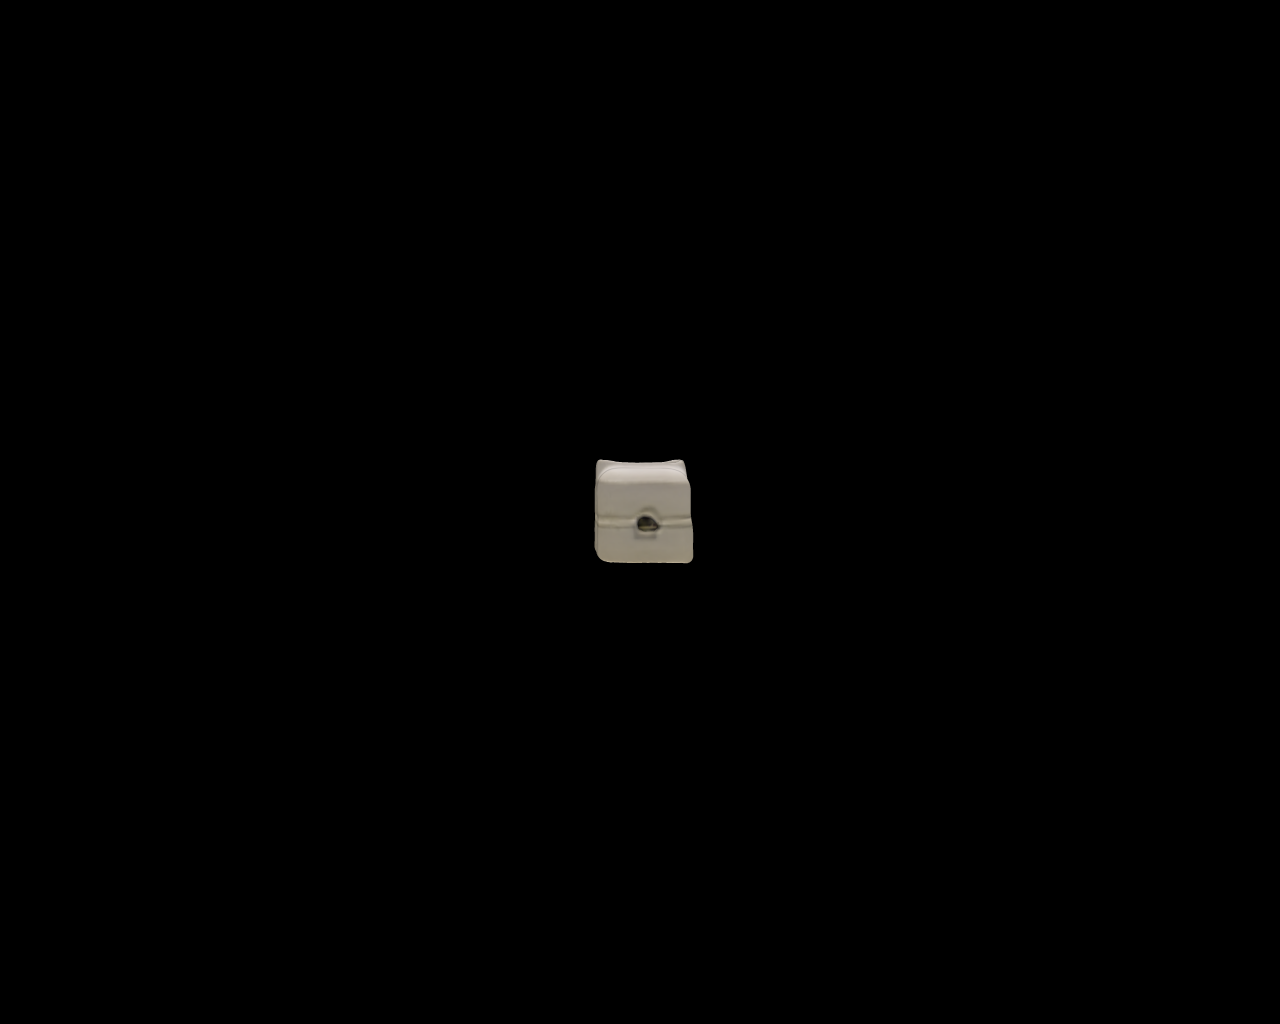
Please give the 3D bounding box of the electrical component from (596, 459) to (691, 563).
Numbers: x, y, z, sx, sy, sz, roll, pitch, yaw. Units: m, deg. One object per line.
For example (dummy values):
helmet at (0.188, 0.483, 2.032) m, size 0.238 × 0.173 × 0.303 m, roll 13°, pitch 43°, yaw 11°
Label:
electrical component at (0.001, -0.003, 0.650) m, size 0.054 × 0.059 × 0.095 m, roll 0°, pitch 2°, yaw -4°
